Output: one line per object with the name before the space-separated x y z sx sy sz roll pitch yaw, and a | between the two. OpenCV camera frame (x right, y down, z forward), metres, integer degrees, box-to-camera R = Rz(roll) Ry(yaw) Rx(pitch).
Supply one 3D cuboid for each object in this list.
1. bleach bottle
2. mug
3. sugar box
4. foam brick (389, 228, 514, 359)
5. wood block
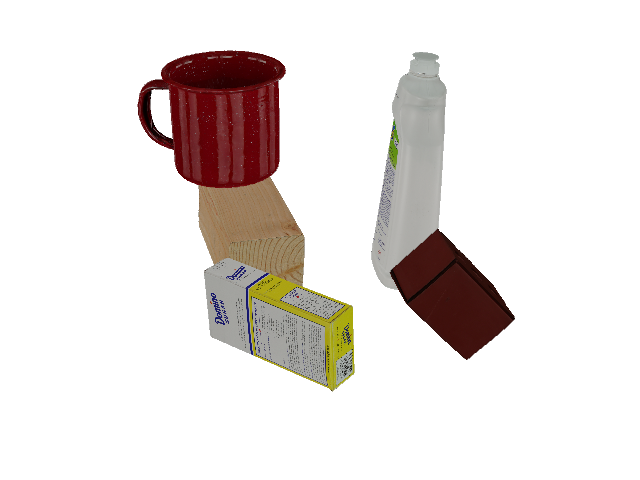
bleach bottle | 0.103 -0.078 1.169 0.068 0.251 0.102 0 26 -10
mug | -0.084 -0.093 0.814 0.117 0.081 0.093 6 28 11
sugar box | -0.046 0.088 1.159 0.176 0.093 0.048 22 38 34
foam brick | 0.101 0.042 0.815 0.078 0.051 0.053 43 11 -28
wood block | -0.090 -0.010 1.329 0.090 0.090 0.206 -6 29 -15
